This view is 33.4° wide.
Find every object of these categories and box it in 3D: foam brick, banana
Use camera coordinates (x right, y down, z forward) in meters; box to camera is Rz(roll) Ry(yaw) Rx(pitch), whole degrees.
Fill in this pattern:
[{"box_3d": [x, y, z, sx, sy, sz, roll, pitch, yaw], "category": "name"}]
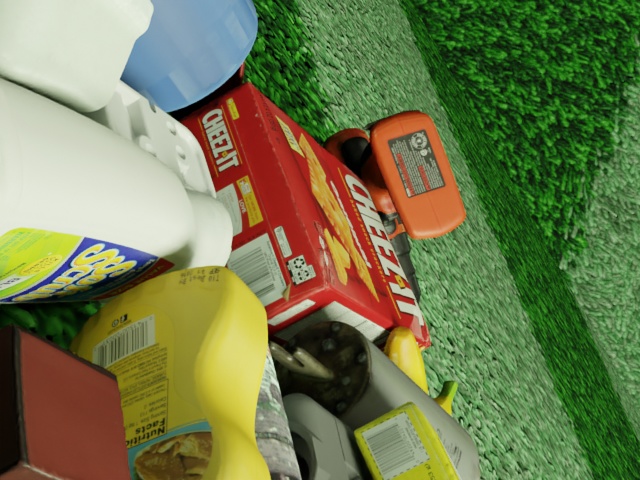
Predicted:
[{"box_3d": [-0.109, 0.072, 0.346, 0.053, 0.078, 0.051, 39, 28, -49], "category": "foam brick"}, {"box_3d": [0.074, 0.124, 0.833, 0.197, 0.037, 0.069, 51, 43, -65], "category": "banana"}]

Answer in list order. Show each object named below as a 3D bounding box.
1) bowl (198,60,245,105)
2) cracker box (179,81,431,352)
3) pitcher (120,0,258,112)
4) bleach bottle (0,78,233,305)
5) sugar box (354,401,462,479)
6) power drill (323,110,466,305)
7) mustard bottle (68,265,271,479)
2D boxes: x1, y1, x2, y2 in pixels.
[{"box_3d": [-0.081, -0.167, 0.780, 0.162, 0.055, 0.162, -175, -90, -83], "category": "bowl"}, {"box_3d": [-0.005, 0.001, 0.783, 0.213, 0.072, 0.164, 32, 33, -61], "category": "cracker box"}, {"box_3d": [-0.125, -0.195, 0.597, 0.242, 0.149, 0.145, 56, 20, -44], "category": "pitcher"}, {"box_3d": [-0.100, -0.009, 0.457, 0.250, 0.103, 0.068, 13, 54, -67], "category": "bleach bottle"}, {"box_3d": [0.076, 0.177, 0.641, 0.176, 0.048, 0.093, 66, -1, -52], "category": "sugar box"}, {"box_3d": [0.064, -0.025, 0.937, 0.184, 0.057, 0.188, 68, -16, 3], "category": "power drill"}, {"box_3d": [-0.063, 0.097, 0.405, 0.058, 0.096, 0.191, 52, 19, -33], "category": "mustard bottle"}]
